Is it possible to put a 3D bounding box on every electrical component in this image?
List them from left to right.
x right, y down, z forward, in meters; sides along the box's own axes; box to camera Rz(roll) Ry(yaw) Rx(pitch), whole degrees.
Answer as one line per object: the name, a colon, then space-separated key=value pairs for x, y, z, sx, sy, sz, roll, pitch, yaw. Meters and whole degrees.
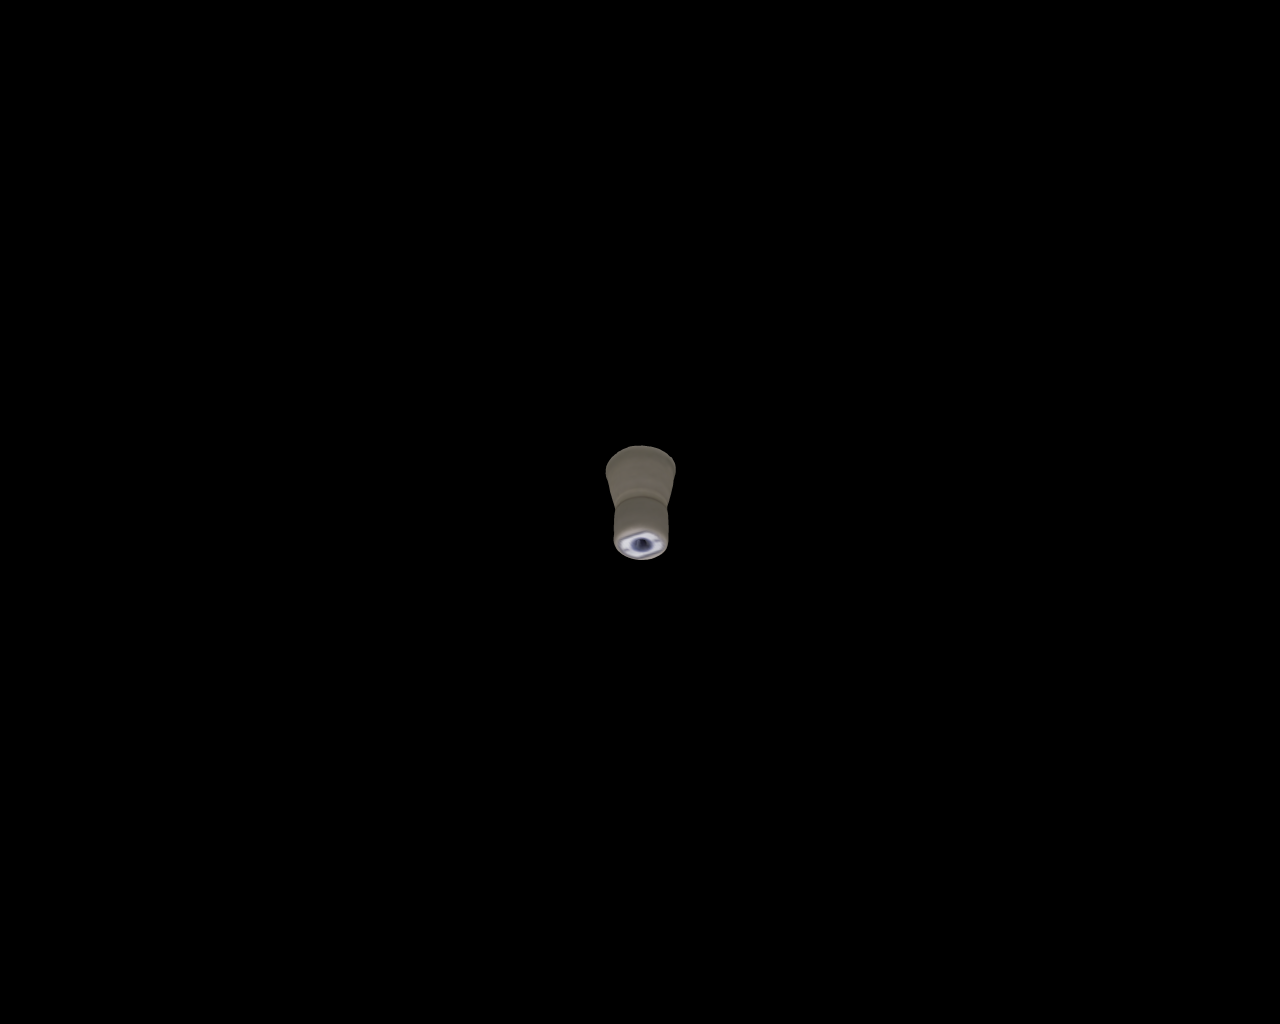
electrical component: x=0.001 y=-0.003 z=0.650 sx=0.044 sy=0.065 sz=0.044 roll=0 pitch=-40 yaw=0
